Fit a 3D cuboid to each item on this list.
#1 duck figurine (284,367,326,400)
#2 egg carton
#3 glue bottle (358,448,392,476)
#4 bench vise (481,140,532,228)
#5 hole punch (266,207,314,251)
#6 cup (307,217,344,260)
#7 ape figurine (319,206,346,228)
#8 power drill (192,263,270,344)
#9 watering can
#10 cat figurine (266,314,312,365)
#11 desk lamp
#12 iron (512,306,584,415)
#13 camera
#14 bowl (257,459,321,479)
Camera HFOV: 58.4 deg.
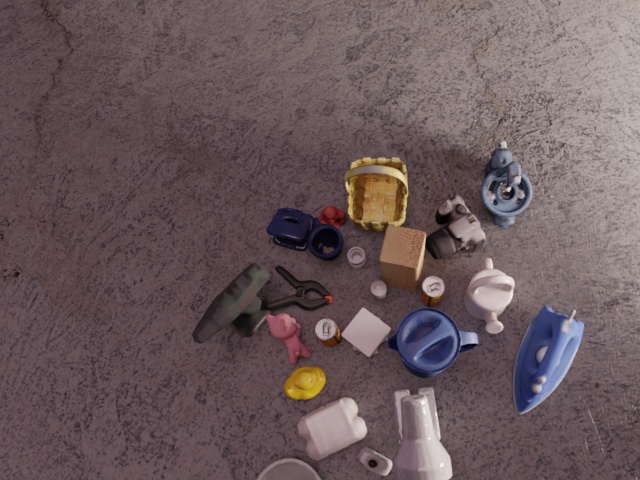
[{"bbox_3d":[-0.040,0.339,1.367,0.104,0.086,0.077,-25,69,-1],"label":"duck figurine"},{"bbox_3d":[0.027,0.437,1.333,0.150,0.069,0.107,-27,70,-2],"label":"egg carton"},{"bbox_3d":[0.117,0.485,1.249,0.078,0.173,0.037,26,76,16],"label":"glue bottle"},{"bbox_3d":[0.443,-0.156,1.399,0.121,0.220,0.207,-19,69,1],"label":"bench vise"},{"bbox_3d":[-0.077,-0.037,1.500,0.108,0.091,0.101,14,74,13],"label":"hole punch"},{"bbox_3d":[0.014,0.005,1.470,0.091,0.095,0.117,-25,69,-1],"label":"cup"},{"bbox_3d":[0.028,-0.059,1.492,0.078,0.092,0.076,-15,70,3],"label":"ape figurine"},{"bbox_3d":[-0.198,0.169,1.383,0.075,0.208,0.230,33,78,17],"label":"power drill"},{"bbox_3d":[0.396,0.125,1.322,0.101,0.194,0.172,-22,69,0],"label":"watering can"},{"bbox_3d":[-0.078,0.232,1.393,0.067,0.118,0.127,-29,70,-2],"label":"cat figurine"},{"bbox_3d":[0.210,0.418,1.237,0.118,0.214,0.203,-8,70,6],"label":"desk lamp"},{"bbox_3d":[0.508,0.271,1.284,0.118,0.141,0.258,25,76,16],"label":"iron"},{"bbox_3d":[0.325,-0.024,1.434,0.137,0.101,0.143,-29,70,-2],"label":"camera"},{"bbox_3d":[-0.065,0.581,1.293,0.167,0.075,0.167,-2,71,7],"label":"bowl"}]
